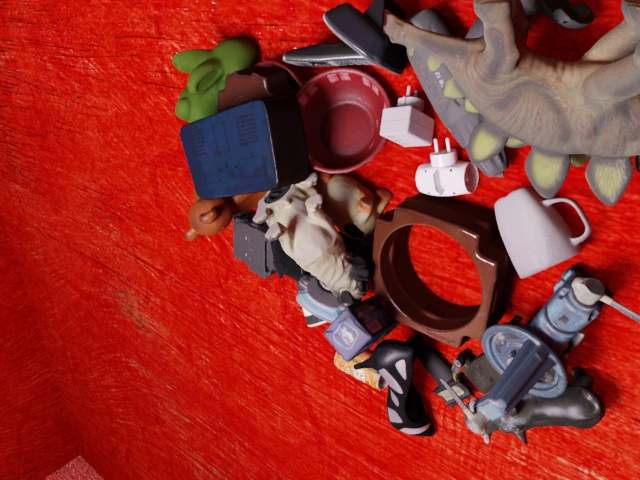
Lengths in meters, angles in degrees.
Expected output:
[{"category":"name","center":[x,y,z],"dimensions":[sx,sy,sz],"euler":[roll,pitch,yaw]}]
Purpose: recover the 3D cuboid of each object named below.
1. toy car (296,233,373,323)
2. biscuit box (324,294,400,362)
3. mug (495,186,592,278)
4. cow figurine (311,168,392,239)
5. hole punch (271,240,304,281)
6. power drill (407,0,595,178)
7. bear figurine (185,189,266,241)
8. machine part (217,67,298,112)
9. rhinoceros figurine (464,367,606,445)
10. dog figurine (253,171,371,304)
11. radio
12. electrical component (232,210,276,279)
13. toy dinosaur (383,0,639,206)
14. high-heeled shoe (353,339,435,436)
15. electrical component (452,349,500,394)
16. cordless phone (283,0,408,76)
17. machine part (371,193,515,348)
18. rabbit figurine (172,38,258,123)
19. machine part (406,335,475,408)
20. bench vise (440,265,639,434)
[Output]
[{"category":"toy car","center":[0.035,0.066,0.943],"dimensions":[0.109,0.161,0.103],"euler":[26,170,14]},{"category":"biscuit box","center":[0.078,0.135,0.868],"dimensions":[0.059,0.202,0.063],"euler":[47,109,16]},{"category":"mug","center":[0.279,-0.019,0.684],"dimensions":[0.109,0.081,0.107],"euler":[-41,73,49]},{"category":"cow figurine","center":[0.014,-0.070,0.915],"dimensions":[0.195,0.085,0.127],"euler":[36,130,21]},{"category":"hole punch","center":[-0.033,0.008,1.004],"dimensions":[0.116,0.092,0.142],"euler":[21,126,50]},{"category":"power drill","center":[0.216,-0.214,0.648],"dimensions":[0.232,0.086,0.207],"euler":[56,145,7]},{"category":"bear figurine","center":[-0.181,-0.087,1.010],"dimensions":[0.132,0.196,0.120],"euler":[58,141,5]},{"category":"machine part","center":[-0.100,-0.198,0.889],"dimensions":[0.180,0.056,0.179],"euler":[22,125,36]},{"category":"rhinoceros figurine","center":[0.303,0.243,0.765],"dimensions":[0.190,0.112,0.073],"euler":[-17,101,32]},{"category":"dog figurine","center":[-0.004,0.000,0.860],"dimensions":[0.121,0.172,0.190],"euler":[-30,124,13]},{"category":"radio","center":[-0.121,-0.138,0.840],"dimensions":[0.230,0.073,0.131],"euler":[-2,104,47]},{"category":"electrical component","center":[-0.120,0.010,1.106],"dimensions":[0.134,0.058,0.114],"euler":[25,129,34]},{"category":"toy dinosaur","center":[0.276,-0.136,0.547],"dimensions":[0.472,0.105,0.198],"euler":[24,144,16]},{"category":"high-heeled shoe","center":[0.166,0.258,0.924],"dimensions":[0.248,0.086,0.145],"euler":[43,136,-22]},{"category":"electrical component","center":[0.260,0.218,0.854],"dimensions":[0.102,0.045,0.078],"euler":[53,139,8]},{"category":"cordless phone","center":[0.019,-0.266,0.731],"dimensions":[0.184,0.146,0.088],"euler":[2,100,23]},{"category":"machine part","center":[0.182,0.042,0.806],"dimensions":[0.202,0.087,0.200],"euler":[22,126,34]},{"category":"rabbit figurine","center":[-0.187,-0.291,0.958],"dimensions":[0.121,0.159,0.170],"euler":[54,124,23]},{"category":"machine part","center":[0.199,0.223,0.924],"dimensions":[0.139,0.039,0.084],"euler":[48,145,12]},{"category":"bench vise","center":[0.270,0.146,0.676],"dimensions":[0.129,0.240,0.223],"euler":[47,152,10]}]
